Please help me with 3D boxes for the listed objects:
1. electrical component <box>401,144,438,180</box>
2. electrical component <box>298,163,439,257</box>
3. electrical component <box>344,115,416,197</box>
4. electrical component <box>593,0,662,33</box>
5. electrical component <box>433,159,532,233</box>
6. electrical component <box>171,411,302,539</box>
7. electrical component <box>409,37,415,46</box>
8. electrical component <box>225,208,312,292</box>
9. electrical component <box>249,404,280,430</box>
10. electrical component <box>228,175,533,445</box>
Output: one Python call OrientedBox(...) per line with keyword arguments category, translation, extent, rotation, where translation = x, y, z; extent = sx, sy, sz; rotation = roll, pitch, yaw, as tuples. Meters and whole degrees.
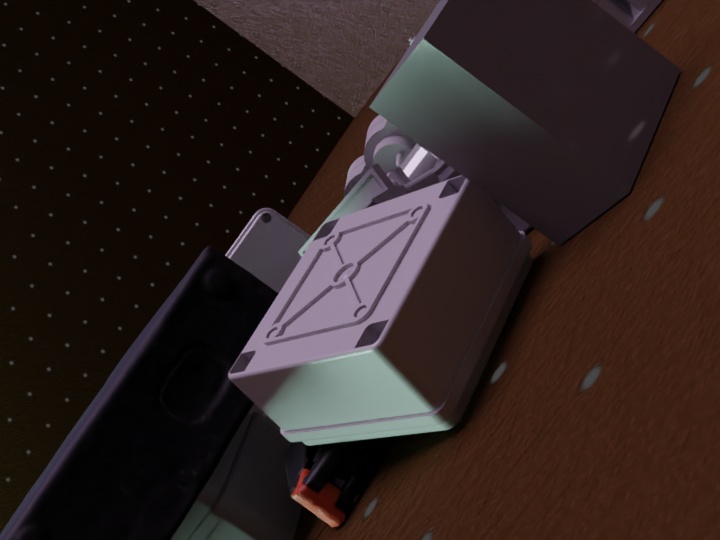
OrientedBox(category="electrical component", translation=(0.056, -0.078, 0.840), extent=(0.081, 0.043, 0.043), rotation=(-53, 7, 9))
OrientedBox(category="electrical component", translation=(0.016, -0.013, 0.702), extent=(0.063, 0.078, 0.121), rotation=(-33, -7, -35))
OrientedBox(category="electrical component", translation=(0.029, -0.094, 0.886), extent=(0.073, 0.052, 0.138), rotation=(-82, 17, -59))
OrientedBox(category="electrical component", translation=(0.153, -0.197, 0.688), extent=(0.105, 0.060, 0.186), rotation=(-51, 8, 26))
OrientedBox(category="electrical component", translation=(0.072, -0.050, 0.551), extent=(0.045, 0.055, 0.045), rotation=(-54, 7, 9))
OrientedBox(category="electrical component", translation=(-0.076, 0.140, 0.626), extent=(0.078, 0.057, 0.113), rotation=(-52, 7, 17))
OrientedBox(category="electrical component", translation=(0.070, -0.133, 0.786), extent=(0.061, 0.096, 0.061), rotation=(-52, 7, 20))
OrientedBox(category="electrical component", translation=(-0.056, 0.010, 0.887), extent=(0.078, 0.113, 0.057), rotation=(-55, 4, -5))
OrientedBox(category="electrical component", translation=(-0.061, 0.091, 0.741), extent=(0.061, 0.061, 0.096), rotation=(-56, 7, -14))
OrientedBox(category="electrical component", translation=(0.010, 0.020, 0.495), extent=(0.109, 0.056, 0.108), rotation=(-16, 35, 46))
